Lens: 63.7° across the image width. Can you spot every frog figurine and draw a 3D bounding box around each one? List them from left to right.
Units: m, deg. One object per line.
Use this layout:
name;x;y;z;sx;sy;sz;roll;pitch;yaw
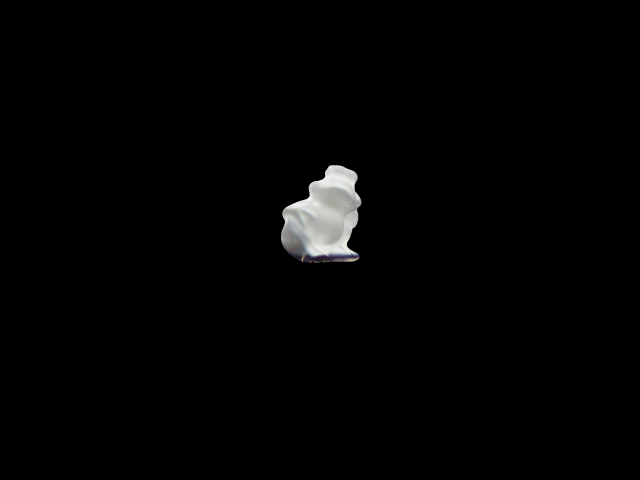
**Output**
frog figurine;0.003;-0.043;0.850;0.137;0.160;0.122;2;-4;-24
